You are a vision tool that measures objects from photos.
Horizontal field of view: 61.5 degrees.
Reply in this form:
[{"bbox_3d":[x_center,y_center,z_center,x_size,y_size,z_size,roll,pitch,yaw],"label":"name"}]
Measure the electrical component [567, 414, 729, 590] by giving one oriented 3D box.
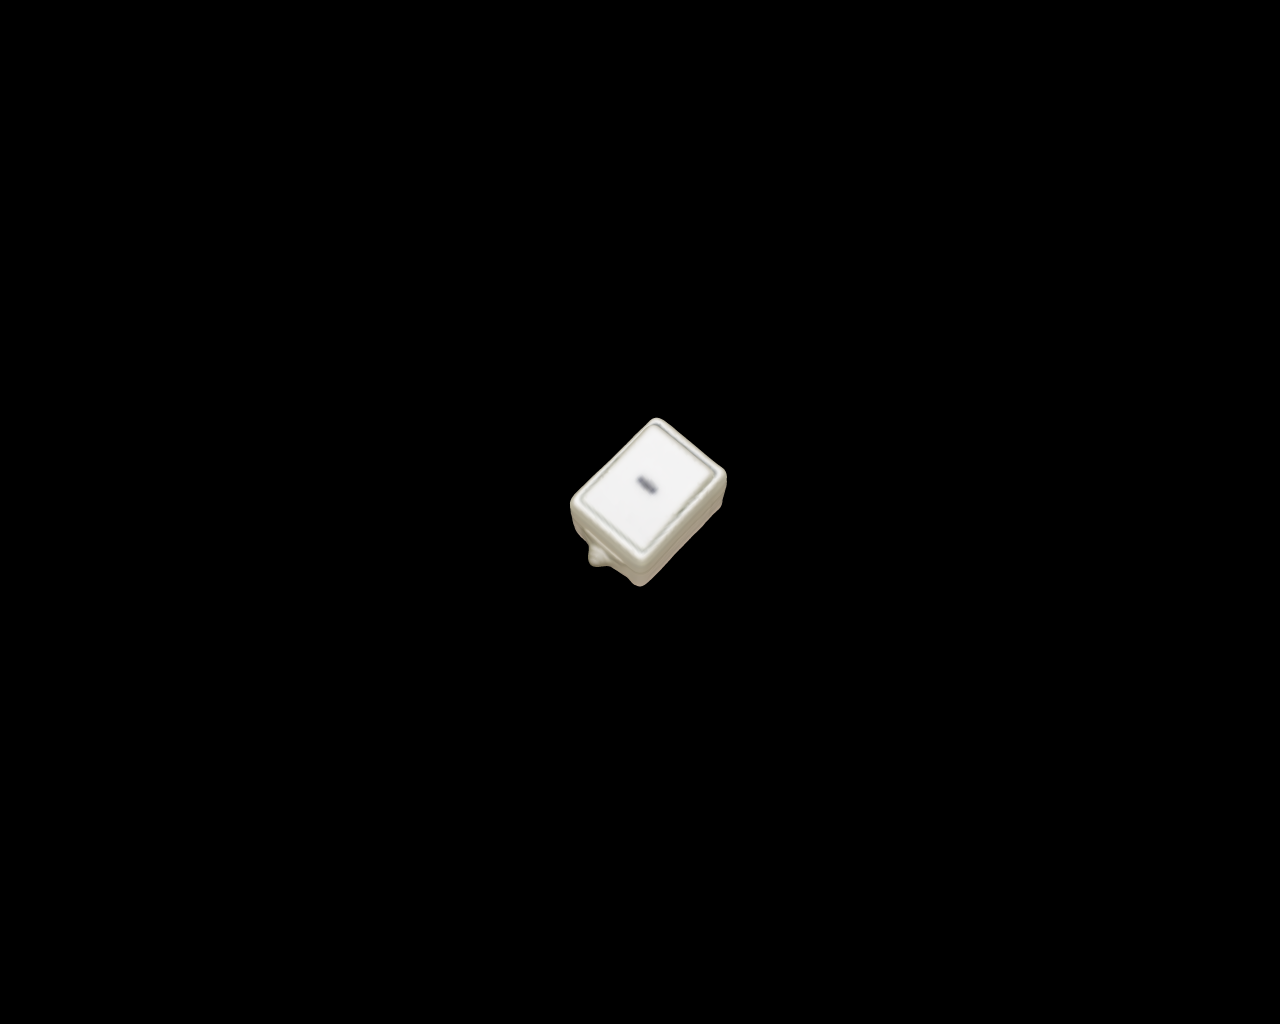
[{"bbox_3d":[0.001,-0.003,0.650,0.062,0.096,0.061,41,-15,14],"label":"electrical component"}]
